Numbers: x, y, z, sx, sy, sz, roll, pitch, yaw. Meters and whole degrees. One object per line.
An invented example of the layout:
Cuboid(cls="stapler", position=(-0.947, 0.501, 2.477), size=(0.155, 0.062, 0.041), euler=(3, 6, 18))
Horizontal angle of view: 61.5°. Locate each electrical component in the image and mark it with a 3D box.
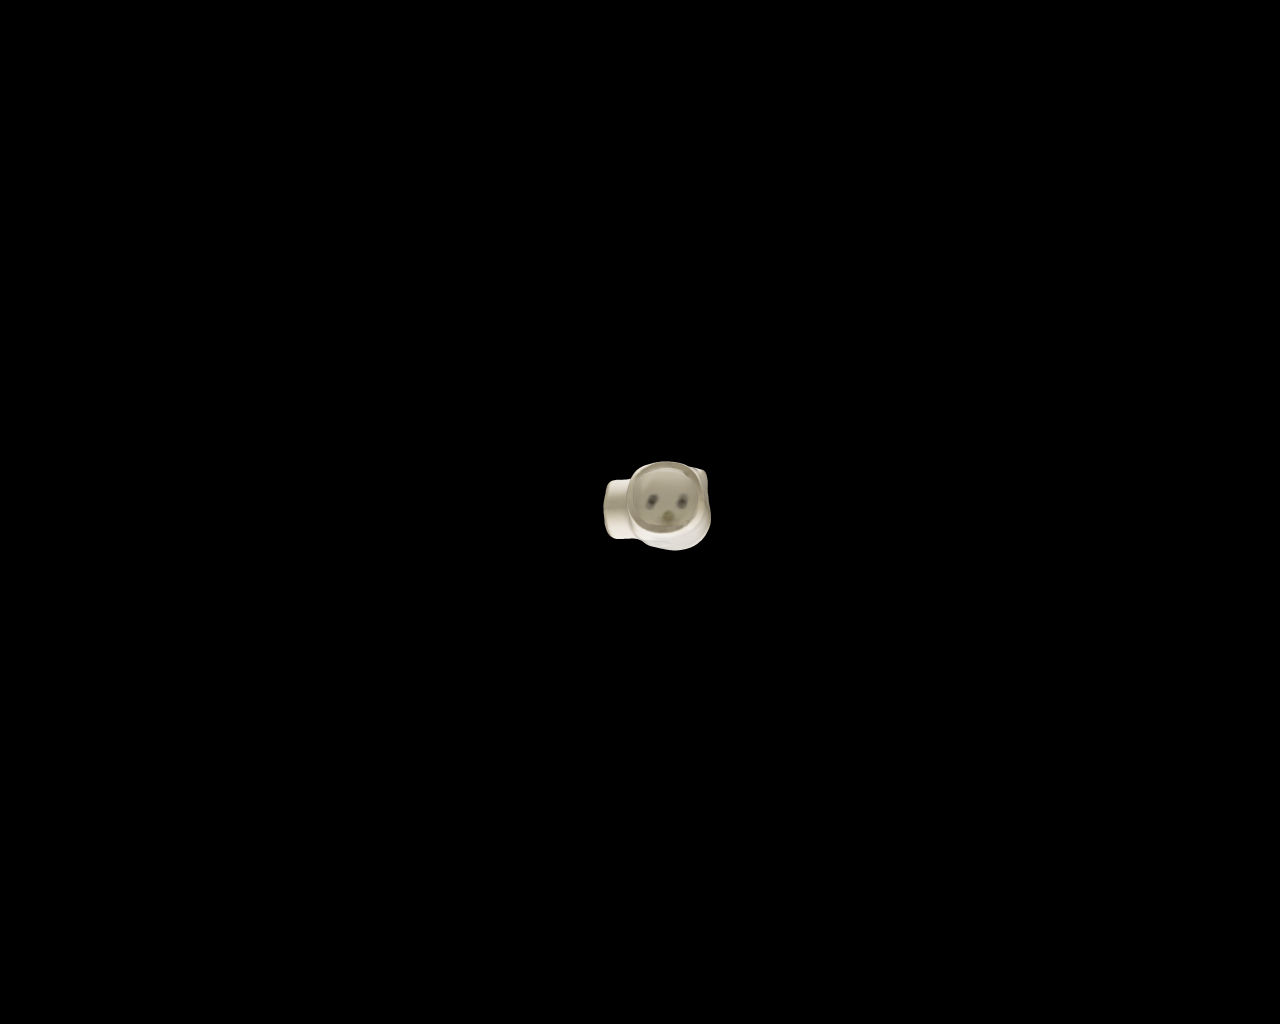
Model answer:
Cuboid(cls="electrical component", position=(0.001, -0.003, 0.650), size=(0.079, 0.043, 0.077), euler=(-1, -9, 7))
